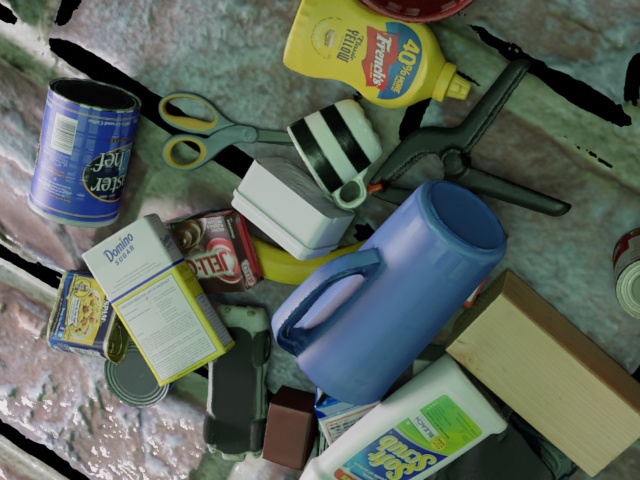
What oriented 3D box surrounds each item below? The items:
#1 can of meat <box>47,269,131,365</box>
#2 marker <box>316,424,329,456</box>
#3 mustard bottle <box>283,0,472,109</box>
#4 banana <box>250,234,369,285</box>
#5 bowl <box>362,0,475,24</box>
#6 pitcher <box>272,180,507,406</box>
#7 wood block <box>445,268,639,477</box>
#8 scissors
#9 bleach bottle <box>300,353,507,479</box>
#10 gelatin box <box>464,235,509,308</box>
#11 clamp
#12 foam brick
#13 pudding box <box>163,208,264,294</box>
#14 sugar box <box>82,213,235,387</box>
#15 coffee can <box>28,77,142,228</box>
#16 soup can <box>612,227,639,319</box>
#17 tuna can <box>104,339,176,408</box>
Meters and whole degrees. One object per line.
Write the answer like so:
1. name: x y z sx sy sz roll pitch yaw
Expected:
1. can of meat: -0.266 0.089 1.258 0.084 0.057 0.102 9 73 15
2. marker: 0.003 0.267 1.283 0.020 0.020 0.121 9 109 12
3. mustard bottle: 0.064 -0.189 1.097 0.191 0.058 0.096 24 108 6
4. banana: -0.012 0.019 1.196 0.198 0.037 0.070 6 110 13
5. bowl: 0.101 -0.298 1.053 0.162 0.055 0.162 5 109 13
6. pitcher: 0.071 0.052 1.098 0.145 0.149 0.243 41 125 4
7. wood block: 0.245 0.140 1.140 0.206 0.090 0.091 41 113 0
8. scissors: -0.091 -0.101 1.184 0.202 0.016 0.096 23 100 6
9. bleach bottle: 0.073 0.235 1.151 0.251 0.068 0.102 -40 105 8
10. gelatin box: 0.152 0.018 1.157 0.073 0.030 0.089 28 112 6
11. clamp: 0.146 -0.091 1.111 0.210 0.036 0.164 -9 86 25
12. foam brick: -0.033 0.221 1.260 0.051 0.053 0.078 12 109 10
13. pudding box: -0.124 0.014 1.204 0.114 0.039 0.090 -5 107 43
14. sugar box: -0.181 0.067 1.198 0.093 0.048 0.176 -30 89 15
15. coffee can: -0.263 -0.098 1.189 0.103 0.102 0.140 19 111 8
16. soup can: 0.331 0.034 1.075 0.068 0.102 0.068 4 108 13
17. tuna can: -0.217 0.159 1.297 0.086 0.033 0.086 4 108 13
